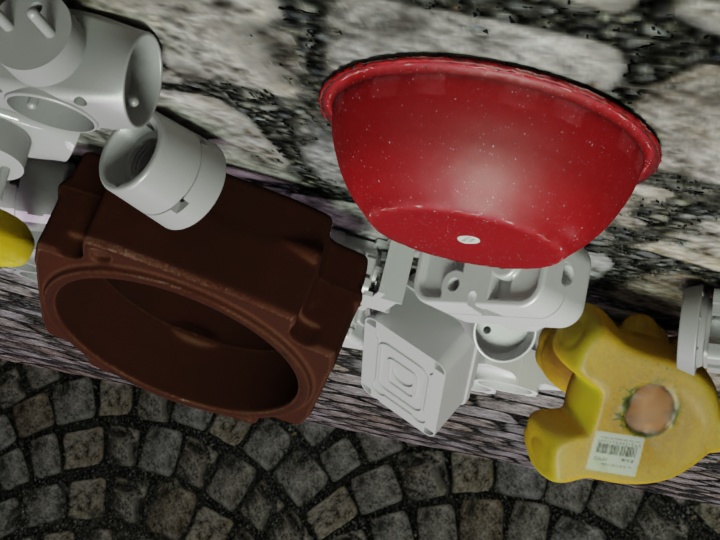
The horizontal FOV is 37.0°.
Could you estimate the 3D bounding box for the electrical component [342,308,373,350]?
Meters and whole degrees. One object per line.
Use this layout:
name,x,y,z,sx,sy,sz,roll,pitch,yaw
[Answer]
electrical component,-0.022,0.027,0.859,0.096,0.061,0.061,7,167,23

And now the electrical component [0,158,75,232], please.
electrical component,-0.221,-0.052,0.726,0.047,0.055,0.055,10,168,-5

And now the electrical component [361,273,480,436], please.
electrical component,0.049,0.066,0.835,0.078,0.057,0.113,33,149,20

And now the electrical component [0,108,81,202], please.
electrical component,-0.183,-0.071,0.540,0.077,0.079,0.043,18,154,-23

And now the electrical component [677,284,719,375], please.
electrical component,0.230,0.039,0.672,0.057,0.058,0.078,6,166,19

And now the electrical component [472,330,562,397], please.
electrical component,0.097,0.070,0.931,0.089,0.061,0.150,21,165,-33

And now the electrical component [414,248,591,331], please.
electrical component,0.090,0.004,0.660,0.095,0.053,0.059,1,163,42

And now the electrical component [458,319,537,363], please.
electrical component,0.109,0.025,0.742,0.079,0.043,0.077,-19,-164,-1

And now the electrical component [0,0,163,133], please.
electrical component,-0.135,-0.095,0.467,0.077,0.044,0.079,10,167,10

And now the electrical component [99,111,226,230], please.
electrical component,-0.110,-0.056,0.594,0.055,0.055,0.047,3,161,39

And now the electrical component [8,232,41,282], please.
electrical component,-0.245,-0.021,0.871,0.089,0.061,0.150,9,167,18

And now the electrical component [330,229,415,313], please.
electrical component,0.000,0.000,0.763,0.064,0.042,0.081,15,167,-8
